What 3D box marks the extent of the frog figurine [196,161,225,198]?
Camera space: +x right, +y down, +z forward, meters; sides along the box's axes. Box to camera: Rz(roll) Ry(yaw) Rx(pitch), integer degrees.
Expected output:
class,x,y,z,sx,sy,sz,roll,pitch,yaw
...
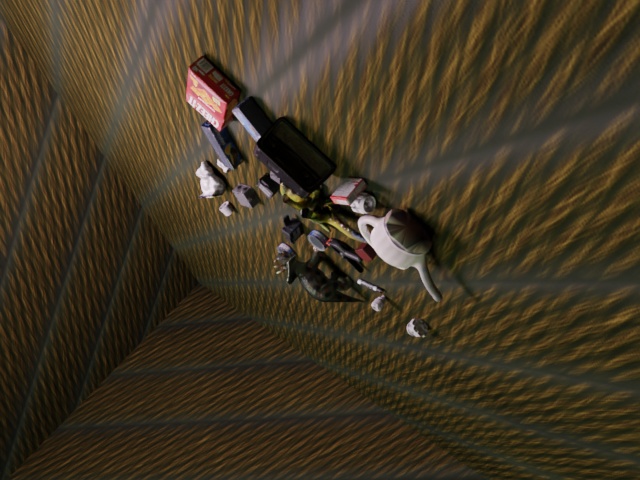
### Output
class,x,y,z,sx,sy,sz,roll,pitch,yaw
frog figurine,-0.477,-0.264,2.237,0.137,0.123,0.159,-170,74,-64

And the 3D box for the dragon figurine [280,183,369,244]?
class,x,y,z,sx,sy,sz,roll,pitch,yaw
dragon figurine,0.005,-0.088,1.756,0.413,0.123,0.240,40,175,12

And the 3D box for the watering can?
class,x,y,z,sx,sy,sz,roll,pitch,yaw
watering can,0.258,0.036,1.502,0.349,0.105,0.220,41,157,5
